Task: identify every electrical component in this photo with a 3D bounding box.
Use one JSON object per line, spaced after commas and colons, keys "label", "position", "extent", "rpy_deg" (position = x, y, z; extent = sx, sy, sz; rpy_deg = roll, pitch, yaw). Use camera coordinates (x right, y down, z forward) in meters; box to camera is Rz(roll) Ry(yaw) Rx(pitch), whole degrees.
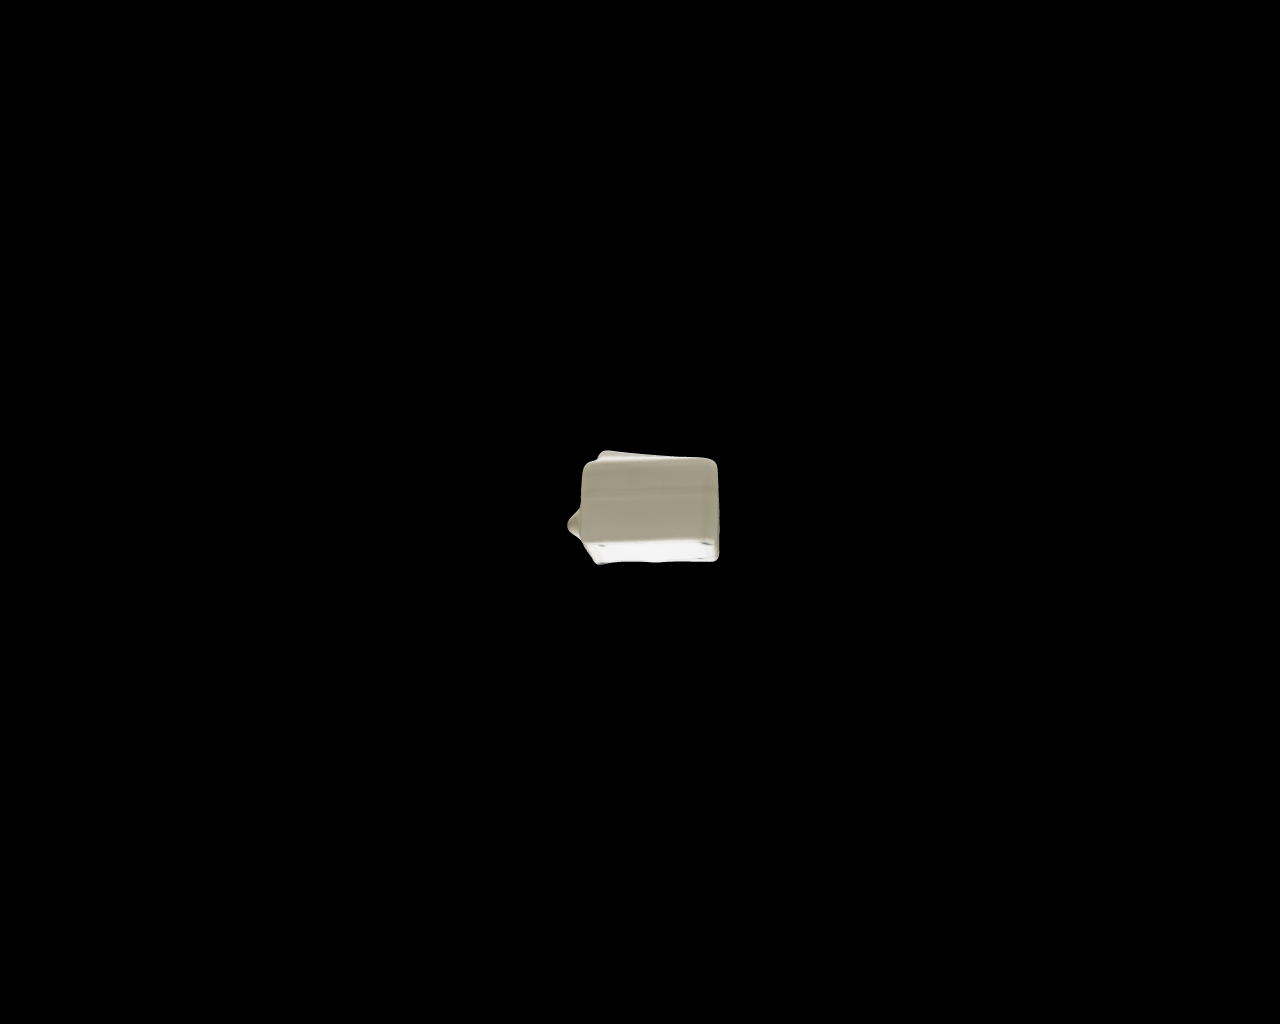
{"label": "electrical component", "position": [0.001, -0.003, 0.650], "extent": [0.096, 0.061, 0.061], "rpy_deg": [-1, -15, 5]}
